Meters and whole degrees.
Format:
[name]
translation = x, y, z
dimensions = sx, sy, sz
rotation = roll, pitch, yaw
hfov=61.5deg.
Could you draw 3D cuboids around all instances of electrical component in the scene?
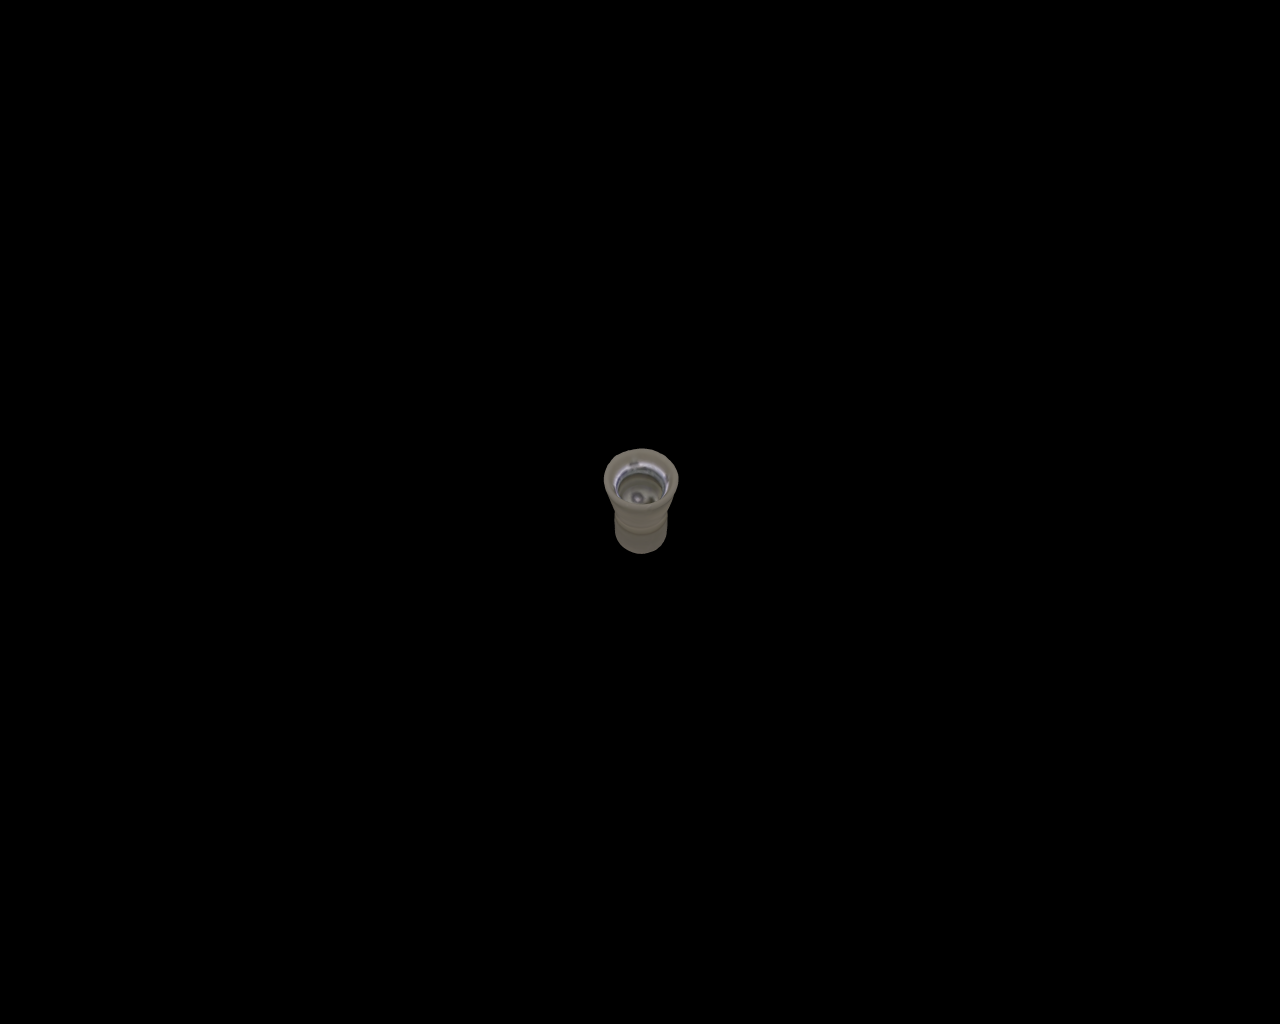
[electrical component]
translation = 0.001, -0.003, 0.650
dimensions = 0.044, 0.044, 0.065
rotation = 0, -34, 0
